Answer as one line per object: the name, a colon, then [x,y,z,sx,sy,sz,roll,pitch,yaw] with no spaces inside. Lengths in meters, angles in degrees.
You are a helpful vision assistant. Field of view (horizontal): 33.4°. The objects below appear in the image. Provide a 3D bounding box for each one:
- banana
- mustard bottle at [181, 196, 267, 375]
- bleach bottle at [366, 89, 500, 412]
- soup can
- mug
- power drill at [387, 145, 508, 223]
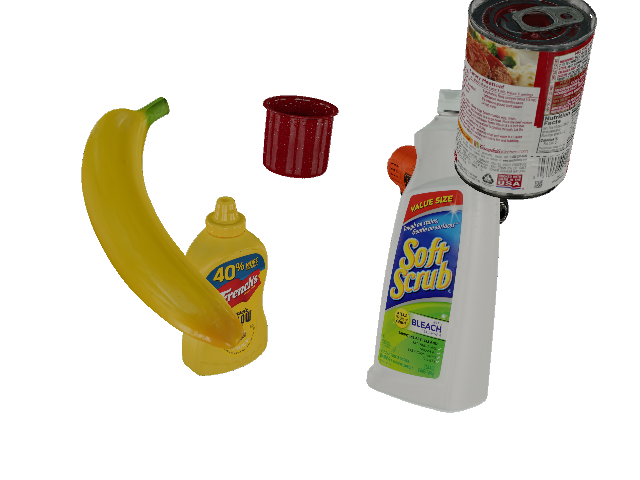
banana: [-0.104,-0.016,0.644,0.069,0.198,0.037,-13,-33,-13]
mustard bottle: [-0.100,0.044,1.119,0.096,0.192,0.058,-17,33,-34]
bleach bottle: [0.095,0.005,0.860,0.103,0.251,0.067,13,15,43]
soup can: [0.112,-0.082,0.599,0.068,0.102,0.068,0,41,0]
mug: [-0.023,-0.131,1.327,0.093,0.081,0.117,16,25,21]
power drill: [0.135,0.006,1.109,0.057,0.188,0.185,-14,26,-21]
